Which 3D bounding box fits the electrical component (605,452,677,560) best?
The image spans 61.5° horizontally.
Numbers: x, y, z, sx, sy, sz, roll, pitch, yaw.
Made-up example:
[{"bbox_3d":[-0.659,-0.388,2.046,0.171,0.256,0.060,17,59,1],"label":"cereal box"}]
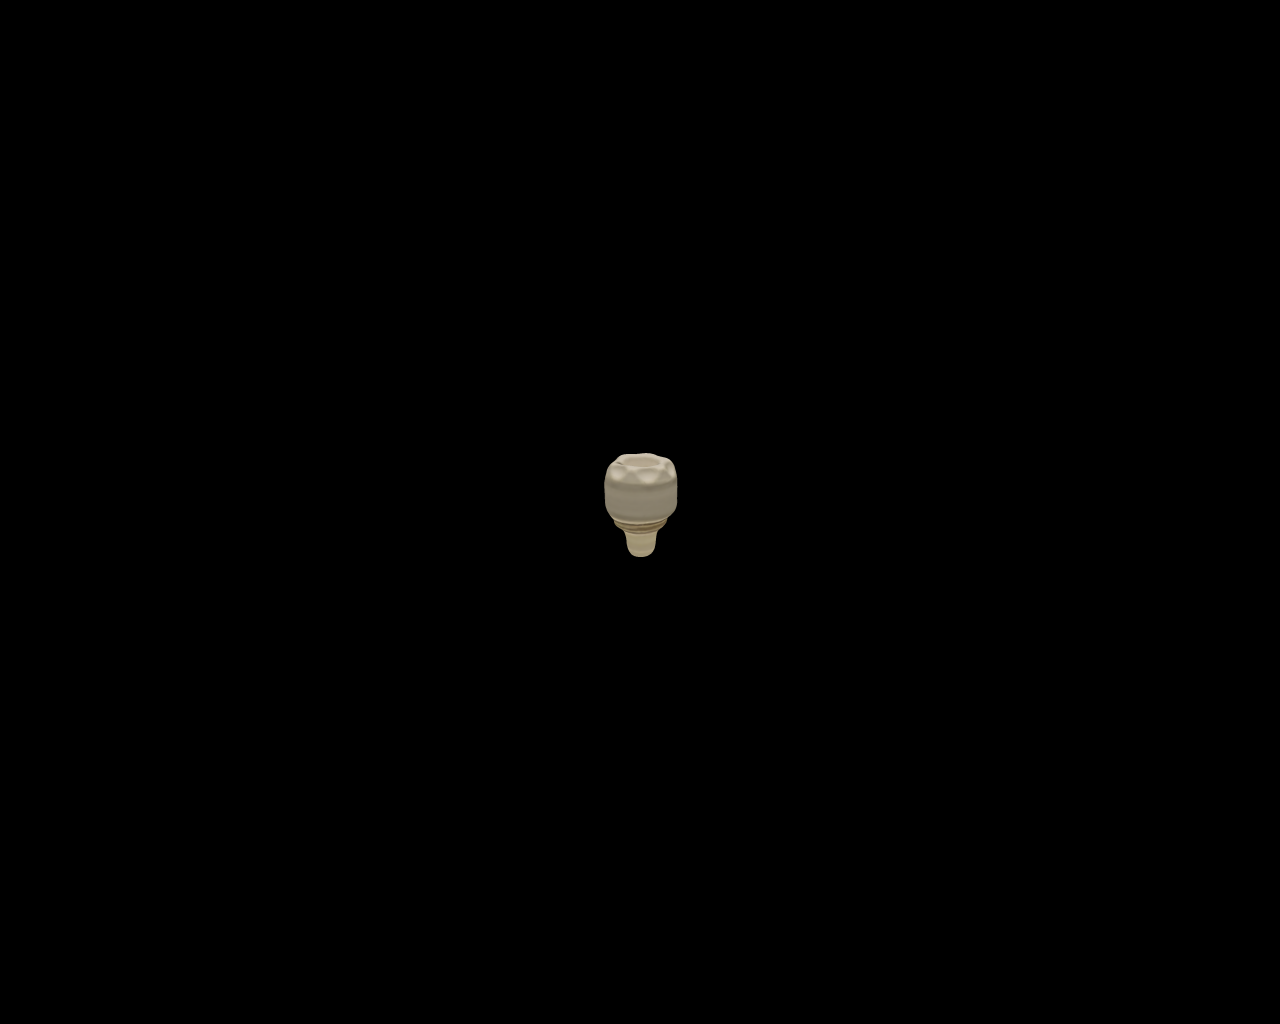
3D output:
[{"bbox_3d":[0.001,-0.003,0.650,0.043,0.062,0.043,0,19,0],"label":"electrical component"}]
